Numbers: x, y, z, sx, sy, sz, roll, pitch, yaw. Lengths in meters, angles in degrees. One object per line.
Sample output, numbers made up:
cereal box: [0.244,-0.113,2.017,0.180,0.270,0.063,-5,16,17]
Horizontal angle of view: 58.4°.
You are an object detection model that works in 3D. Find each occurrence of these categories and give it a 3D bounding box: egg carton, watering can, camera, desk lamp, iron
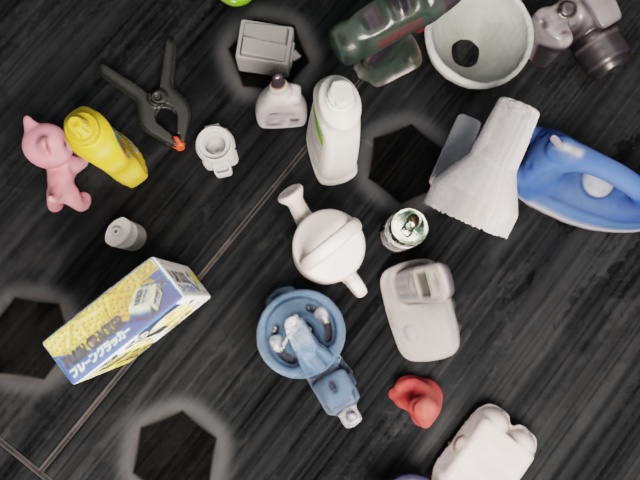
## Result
egg carton: [0.236,0.318,0.828,0.107,0.069,0.150,37,84,1]
watering can: [0.005,0.004,0.782,0.173,0.194,0.101,32,84,1]
camera: [0.407,-0.314,0.879,0.143,0.100,0.137,-30,87,-5]
desk lamp: [0.220,-0.099,0.793,0.118,0.213,0.203,23,84,0]
iron: [0.412,-0.084,0.838,0.258,0.141,0.119,25,84,0]

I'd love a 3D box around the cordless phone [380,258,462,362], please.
cordless phone: [0.149,0.096,0.785,0.094,0.185,0.147,-18,86,-4]

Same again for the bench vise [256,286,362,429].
bench vise: [0.002,0.148,0.756,0.207,0.219,0.121,41,84,2]

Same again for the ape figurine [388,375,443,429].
ape figurine: [0.144,0.233,0.819,0.076,0.092,0.078,-12,85,-4]

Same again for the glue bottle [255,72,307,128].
glue bottle: [-0.056,-0.199,0.808,0.078,0.173,0.037,-2,85,-3]

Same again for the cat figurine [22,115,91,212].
cat figurine: [-0.378,-0.108,0.811,0.067,0.117,0.128,-7,85,-3]

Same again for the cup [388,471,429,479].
cup: [0.108,0.361,0.804,0.118,0.095,0.092,16,84,-1]

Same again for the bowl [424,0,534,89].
bowl: [0.235,-0.304,0.882,0.167,0.074,0.167,0,85,-3]

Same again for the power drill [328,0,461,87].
power drill: [0.117,-0.303,0.809,0.229,0.208,0.075,-29,86,-5]
